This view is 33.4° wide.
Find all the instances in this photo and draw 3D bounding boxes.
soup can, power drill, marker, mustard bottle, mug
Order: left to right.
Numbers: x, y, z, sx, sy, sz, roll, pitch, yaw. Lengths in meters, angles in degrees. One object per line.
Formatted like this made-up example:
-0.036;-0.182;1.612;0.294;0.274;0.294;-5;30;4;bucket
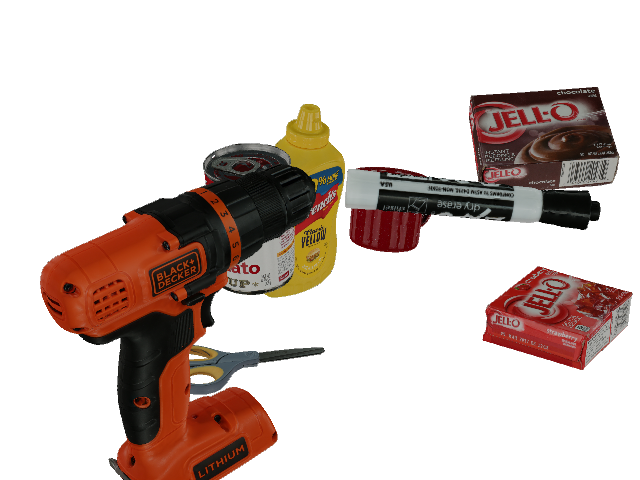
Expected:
-0.073;0.057;0.658;0.184;0.188;0.057;-25;35;-32;power drill
-0.056;-0.017;0.844;0.068;0.102;0.068;-1;32;0;soup can
-0.019;-0.042;1.035;0.096;0.192;0.058;-21;41;-38;mustard bottle
0.086;-0.037;1.243;0.117;0.081;0.093;-8;21;-39;mug
0.072;-0.019;0.509;0.121;0.020;0.020;5;0;1;marker

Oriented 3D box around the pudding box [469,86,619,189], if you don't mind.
0.186;-0.086;0.903;0.113;0.090;0.039;-3;-42;1;pudding box

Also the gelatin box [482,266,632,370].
0.165;0.052;0.740;0.073;0.030;0.089;17;26;32;gelatin box

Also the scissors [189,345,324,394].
-0.083;0.142;1.191;0.201;0.016;0.096;3;25;-14;scissors
